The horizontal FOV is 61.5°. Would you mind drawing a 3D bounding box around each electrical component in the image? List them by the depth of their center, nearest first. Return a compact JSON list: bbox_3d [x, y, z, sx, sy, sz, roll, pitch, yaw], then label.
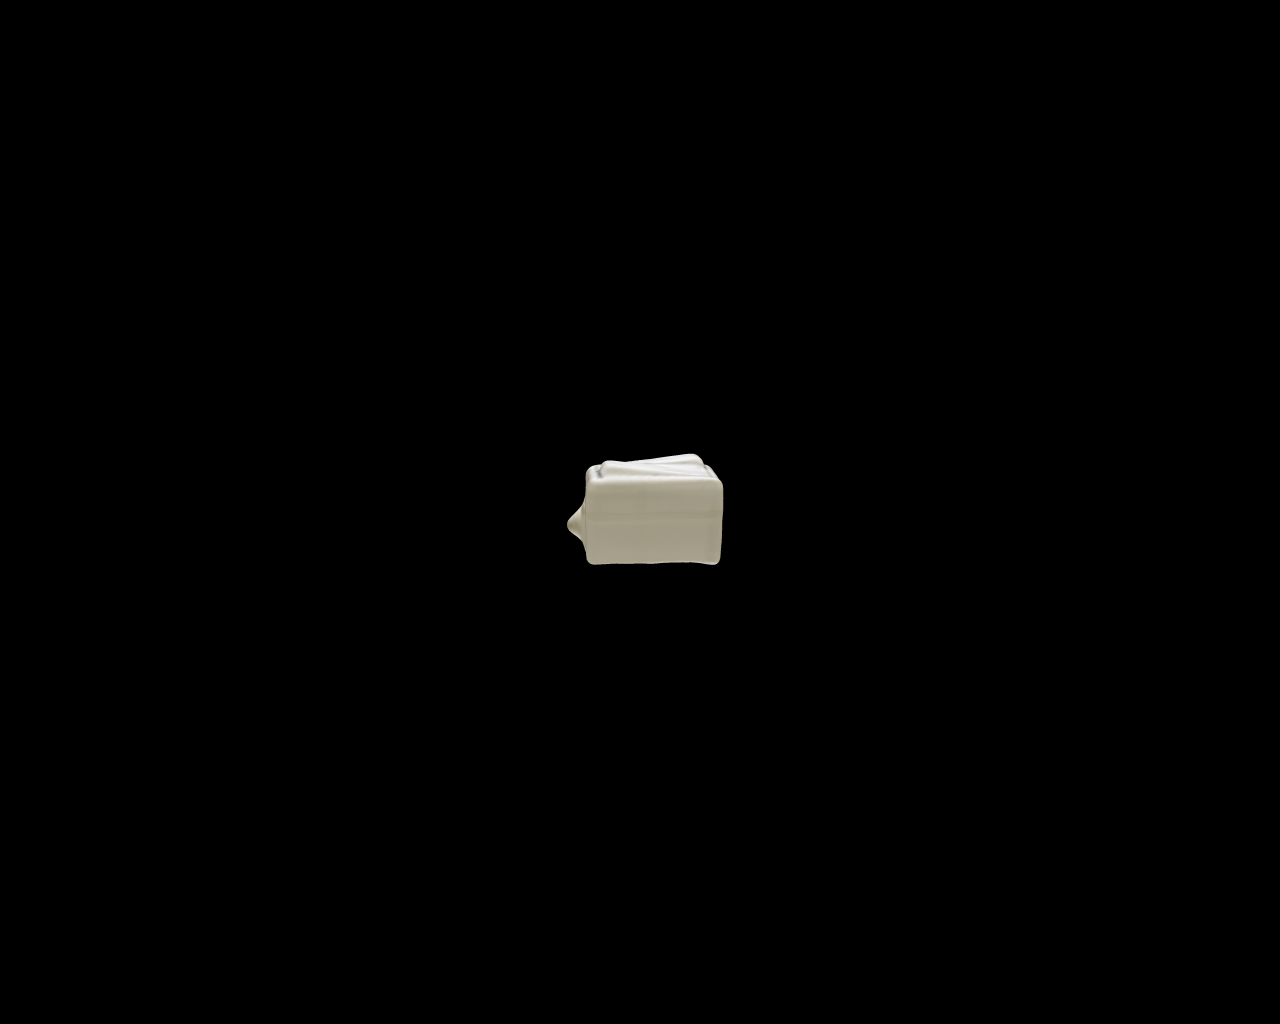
[{"bbox_3d":[0.001,-0.003,0.650,0.096,0.061,0.062,0,12,-2],"label":"electrical component"}]
